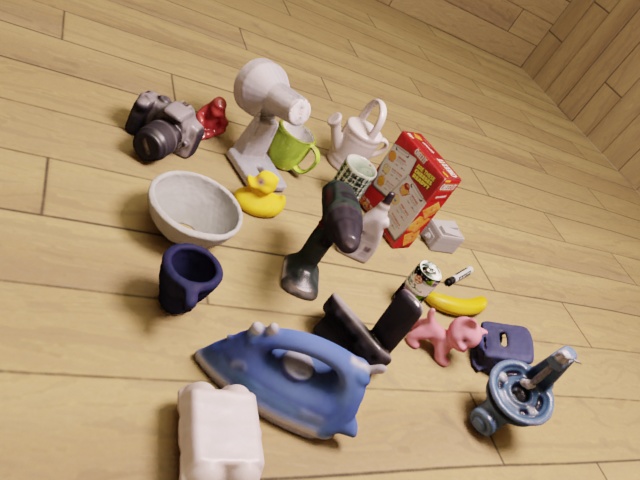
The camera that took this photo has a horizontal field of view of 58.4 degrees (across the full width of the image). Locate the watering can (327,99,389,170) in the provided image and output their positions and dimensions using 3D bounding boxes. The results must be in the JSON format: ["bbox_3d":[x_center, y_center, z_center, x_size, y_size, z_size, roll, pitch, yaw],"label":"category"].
[{"bbox_3d":[0.098,-0.262,1.416,0.173,0.194,0.100,-5,50,-43],"label":"watering can"}]

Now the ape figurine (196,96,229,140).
[{"bbox_3d":[-0.232,-0.271,1.245,0.078,0.092,0.076,14,39,-27],"label":"ape figurine"}]

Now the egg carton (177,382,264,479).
[{"bbox_3d":[-0.127,0.249,0.718,0.107,0.069,0.150,13,40,-28],"label":"egg carton"}]

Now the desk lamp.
[{"bbox_3d":[-0.109,-0.246,1.208,0.118,0.213,0.203,-5,50,-43],"label":"desk lamp"}]

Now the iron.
[{"bbox_3d":[-0.038,0.177,0.815,0.259,0.141,0.118,26,35,-12],"label":"iron"}]

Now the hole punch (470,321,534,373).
[{"bbox_3d":[0.362,0.214,1.144,0.101,0.091,0.108,28,35,-9],"label":"hole punch"}]

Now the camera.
[{"bbox_3d":[-0.312,-0.220,1.110,0.143,0.100,0.137,33,34,-2],"label":"camera"}]

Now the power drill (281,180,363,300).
[{"bbox_3d":[0.009,0.004,1.006,0.076,0.208,0.229,23,36,-16],"label":"power drill"}]

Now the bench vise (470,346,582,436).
[{"bbox_3d":[0.374,0.239,1.010,0.121,0.219,0.208,41,35,10],"label":"bench vise"}]

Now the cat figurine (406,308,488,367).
[{"bbox_3d":[0.246,0.172,1.077,0.128,0.117,0.067,31,34,-4],"label":"cat figurine"}]

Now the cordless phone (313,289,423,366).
[{"bbox_3d":[0.085,0.123,0.943,0.147,0.185,0.094,46,36,18],"label":"cordless phone"}]

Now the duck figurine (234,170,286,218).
[{"bbox_3d":[-0.110,-0.098,1.140,0.105,0.086,0.077,15,38,-25],"label":"duck figurine"}]

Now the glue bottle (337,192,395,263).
[{"bbox_3d":[0.104,-0.031,1.159,0.078,0.173,0.037,26,35,-12],"label":"glue bottle"}]

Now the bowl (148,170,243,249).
[{"bbox_3d":[-0.222,-0.039,0.987,0.168,0.074,0.167,22,36,-17],"label":"bowl"}]

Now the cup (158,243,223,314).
[{"bbox_3d":[-0.200,0.076,0.846,0.092,0.095,0.117,16,38,-25],"label":"cup"}]
